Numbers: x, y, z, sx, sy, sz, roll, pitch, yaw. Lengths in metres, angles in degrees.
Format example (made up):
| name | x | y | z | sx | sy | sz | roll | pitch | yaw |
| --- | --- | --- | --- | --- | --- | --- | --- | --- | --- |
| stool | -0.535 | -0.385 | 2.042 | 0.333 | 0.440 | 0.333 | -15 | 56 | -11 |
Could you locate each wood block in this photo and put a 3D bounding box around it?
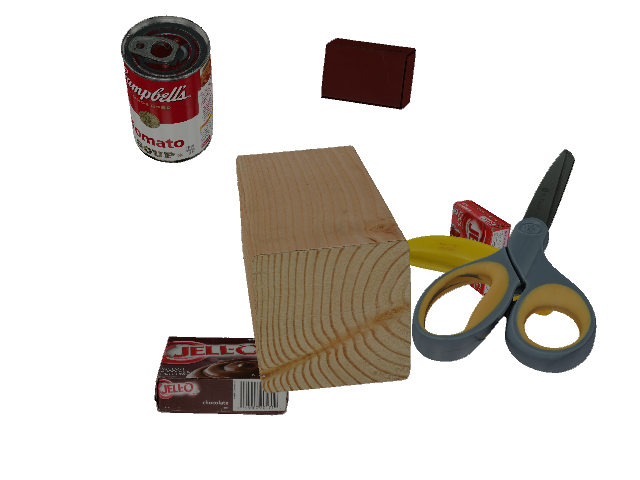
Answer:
| name | x | y | z | sx | sy | sz | roll | pitch | yaw |
| --- | --- | --- | --- | --- | --- | --- | --- | --- | --- |
| wood block | -0.004 | 0.010 | 0.704 | 0.090 | 0.090 | 0.206 | -5 | 21 | -6 |

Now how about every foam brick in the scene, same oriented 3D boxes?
| name | x | y | z | sx | sy | sz | roll | pitch | yaw |
| --- | --- | --- | --- | --- | --- | --- | --- | --- | --- |
| foam brick | 0.044 | -0.154 | 0.985 | 0.078 | 0.051 | 0.053 | 10 | 18 | 12 |

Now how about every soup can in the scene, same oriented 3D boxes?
| name | x | y | z | sx | sy | sz | roll | pitch | yaw |
| --- | --- | --- | --- | --- | --- | --- | --- | --- | --- |
| soup can | -0.121 | -0.119 | 0.852 | 0.068 | 0.068 | 0.102 | 0 | -35 | -4 |

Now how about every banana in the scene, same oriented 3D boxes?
| name | x | y | z | sx | sy | sz | roll | pitch | yaw |
| --- | --- | --- | --- | --- | --- | --- | --- | --- | --- |
| banana | 0.149 | 0.030 | 1.029 | 0.198 | 0.037 | 0.069 | 16 | 43 | 38 |

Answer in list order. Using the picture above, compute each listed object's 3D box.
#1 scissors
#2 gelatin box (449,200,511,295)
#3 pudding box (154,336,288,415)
| name | x | y | z | sx | sy | sz | roll | pitch | yaw |
| --- | --- | --- | --- | --- | --- | --- | --- | --- | --- |
| scissors | 0.124 | 0.008 | 0.562 | 0.096 | 0.016 | 0.201 | 22 | 43 | 32 |
| gelatin box | 0.181 | 0.007 | 1.235 | 0.030 | 0.089 | 0.073 | -13 | 32 | -28 |
| pudding box | -0.084 | 0.117 | 0.937 | 0.113 | 0.039 | 0.090 | 3 | 18 | -2 |
